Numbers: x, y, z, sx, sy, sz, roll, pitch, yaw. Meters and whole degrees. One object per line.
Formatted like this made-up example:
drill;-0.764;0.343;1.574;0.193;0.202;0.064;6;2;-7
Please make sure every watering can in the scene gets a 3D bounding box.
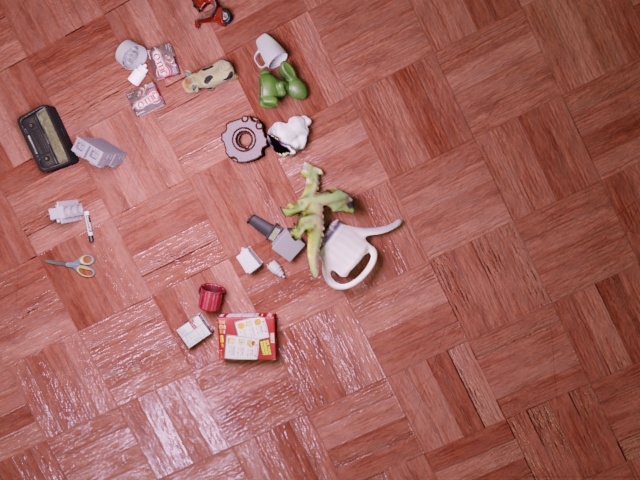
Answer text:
watering can;0.119;0.010;1.855;0.224;0.103;0.349;38;84;2

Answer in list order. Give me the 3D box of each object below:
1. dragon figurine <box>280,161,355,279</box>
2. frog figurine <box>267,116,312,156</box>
dragon figurine;0.005;-0.091;1.800;0.242;0.121;0.416;-27;69;6
frog figurine;-0.106;-0.381;1.842;0.138;0.120;0.162;27;62;9
